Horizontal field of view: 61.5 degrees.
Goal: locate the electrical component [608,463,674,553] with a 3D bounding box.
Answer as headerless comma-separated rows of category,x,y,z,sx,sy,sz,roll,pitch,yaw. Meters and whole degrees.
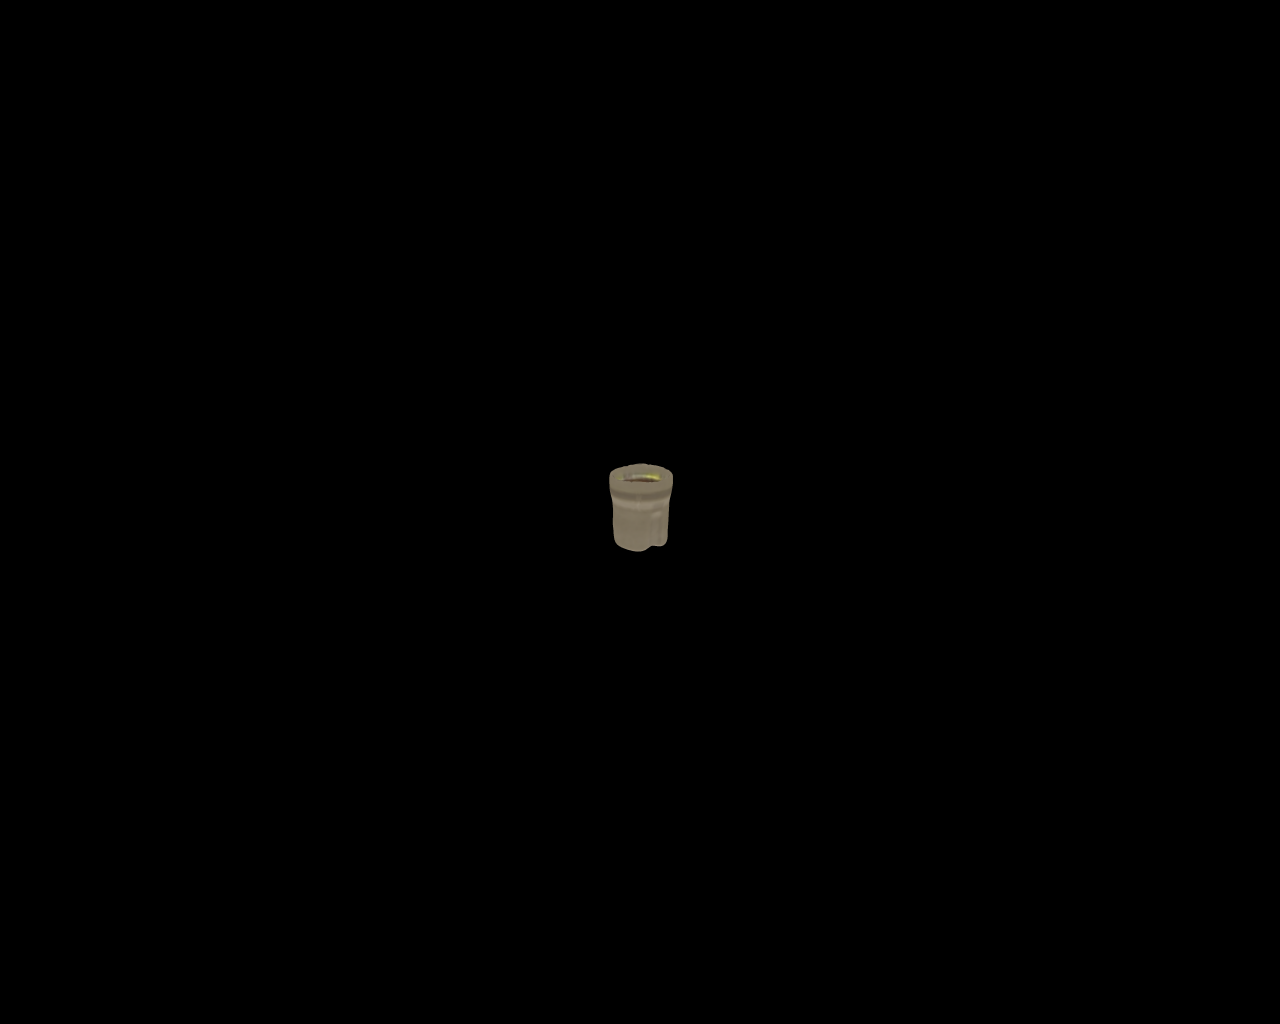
electrical component,0.001,-0.003,0.650,0.040,0.046,0.040,0,18,0
